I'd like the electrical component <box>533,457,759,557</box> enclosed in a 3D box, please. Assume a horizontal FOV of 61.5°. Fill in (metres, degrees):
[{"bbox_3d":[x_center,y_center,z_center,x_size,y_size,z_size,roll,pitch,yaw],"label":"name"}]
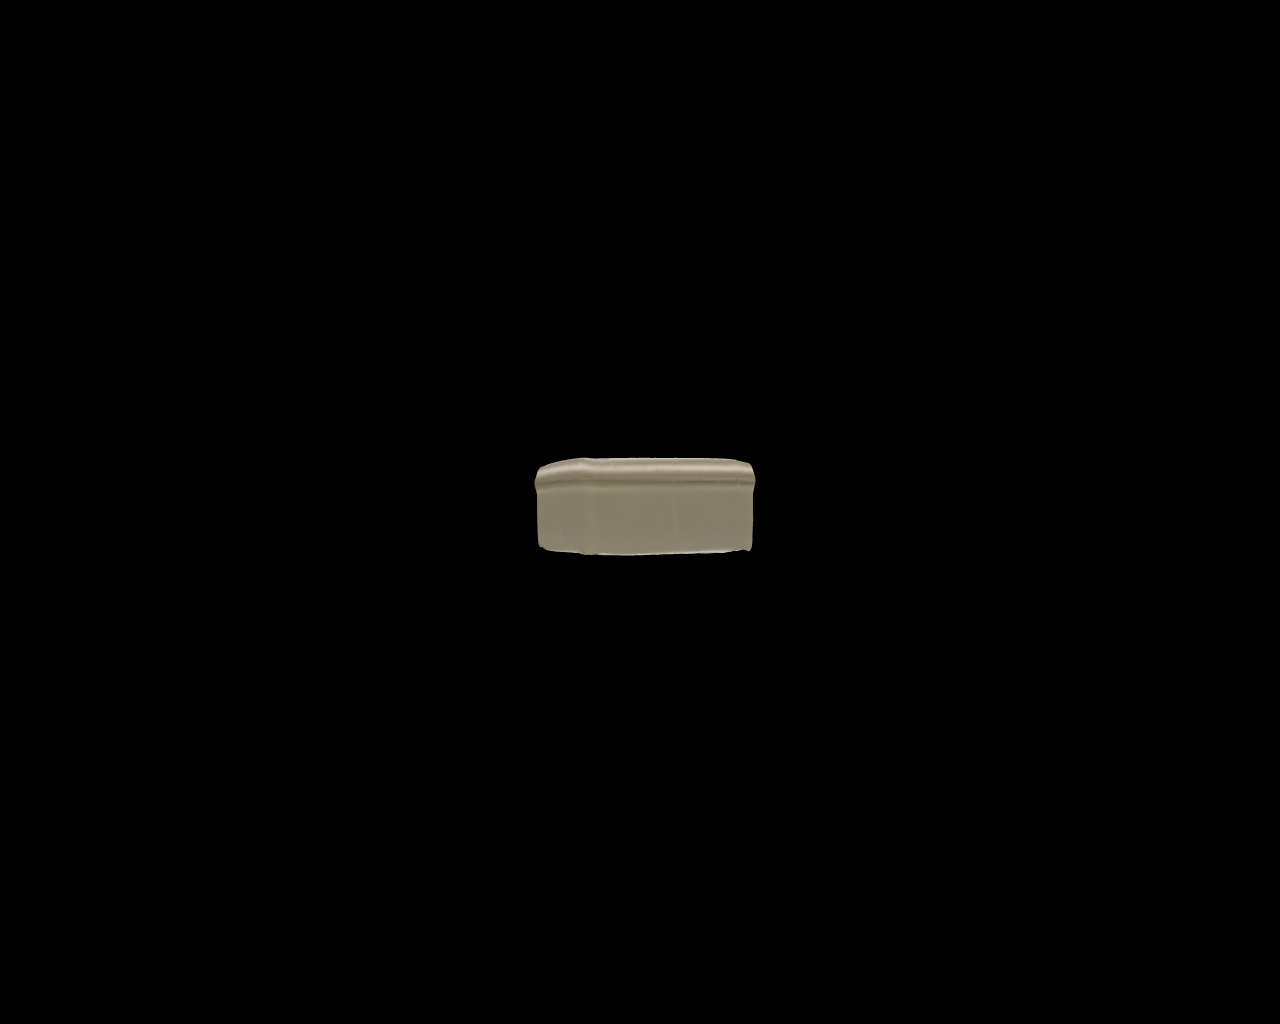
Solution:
[{"bbox_3d":[0.001,-0.003,0.650,0.109,0.056,0.108,0,0,-21],"label":"electrical component"}]
